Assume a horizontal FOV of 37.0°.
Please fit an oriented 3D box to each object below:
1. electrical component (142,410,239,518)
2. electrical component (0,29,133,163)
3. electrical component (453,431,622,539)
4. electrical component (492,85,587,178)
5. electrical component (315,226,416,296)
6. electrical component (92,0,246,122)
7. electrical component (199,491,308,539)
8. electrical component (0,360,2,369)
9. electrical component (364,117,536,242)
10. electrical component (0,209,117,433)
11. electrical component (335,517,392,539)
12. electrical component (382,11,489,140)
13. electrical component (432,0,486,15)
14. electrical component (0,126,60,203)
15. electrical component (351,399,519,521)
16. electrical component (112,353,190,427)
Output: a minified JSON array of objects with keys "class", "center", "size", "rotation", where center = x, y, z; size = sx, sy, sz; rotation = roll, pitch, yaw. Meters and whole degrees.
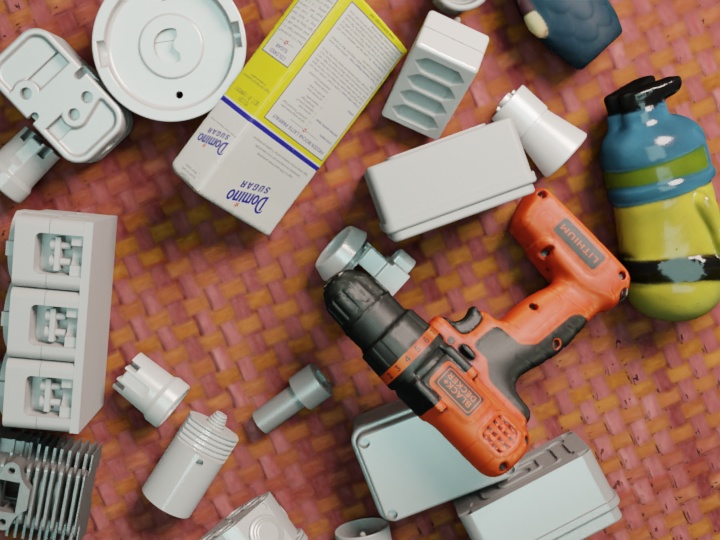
[{"class":"electrical component","center":[-0.127,0.144,0.825],"size":[0.043,0.043,0.081],"rotation":[32,94,-5]},{"class":"electrical component","center":[-0.215,-0.125,0.786],"size":[0.054,0.059,0.095],"rotation":[-43,96,2]},{"class":"electrical component","center":[0.134,0.179,0.821],"size":[0.113,0.078,0.057],"rotation":[-28,93,1]},{"class":"electrical component","center":[0.132,-0.107,0.810],"size":[0.065,0.044,0.044],"rotation":[42,93,-1]},{"class":"electrical component","center":[0.000,0.000,0.814],"size":[0.055,0.048,0.066],"rotation":[42,93,-13]},{"class":"electrical component","center":[-0.135,-0.161,0.784],"size":[0.108,0.060,0.108],"rotation":[0,96,-2]},{"class":"electrical component","center":[-0.084,0.210,0.816],"size":[0.080,0.080,0.051],"rotation":[-35,91,2]},{"class":"electrical component","center":[-0.314,0.062,0.810],"size":[0.081,0.043,0.043],"rotation":[40,93,-5]},{"class":"electrical component","center":[0.061,-0.065,0.778],"size":[0.109,0.108,0.056],"rotation":[-20,94,0]},{"class":"electrical component","center":[-0.222,0.034,0.787],"size":[0.062,0.089,0.150],"rotation":[5,96,-3]},{"class":"electrical component","center":[-0.010,0.240,0.839],"size":[0.079,0.043,0.077],"rotation":[-10,96,-1]},{"class":"electrical component","center":[0.059,-0.154,0.790],"size":[0.047,0.083,0.075],"rotation":[24,56,-4]},{"class":"electrical component","center":[0.071,-0.207,0.784],"size":[0.044,0.065,0.044],"rotation":[0,96,-2]},{"class":"electrical component","center":[-0.252,-0.079,0.800],"size":[0.040,0.040,0.046],"rotation":[45,87,-6]},{"class":"electrical component","center":[0.056,0.135,0.824],"size":[0.113,0.057,0.078],"rotation":[-21,96,0]},{"class":"electrical component","center":[-0.160,0.091,0.821],"size":[0.046,0.040,0.040],"rotation":[39,93,1]}]
